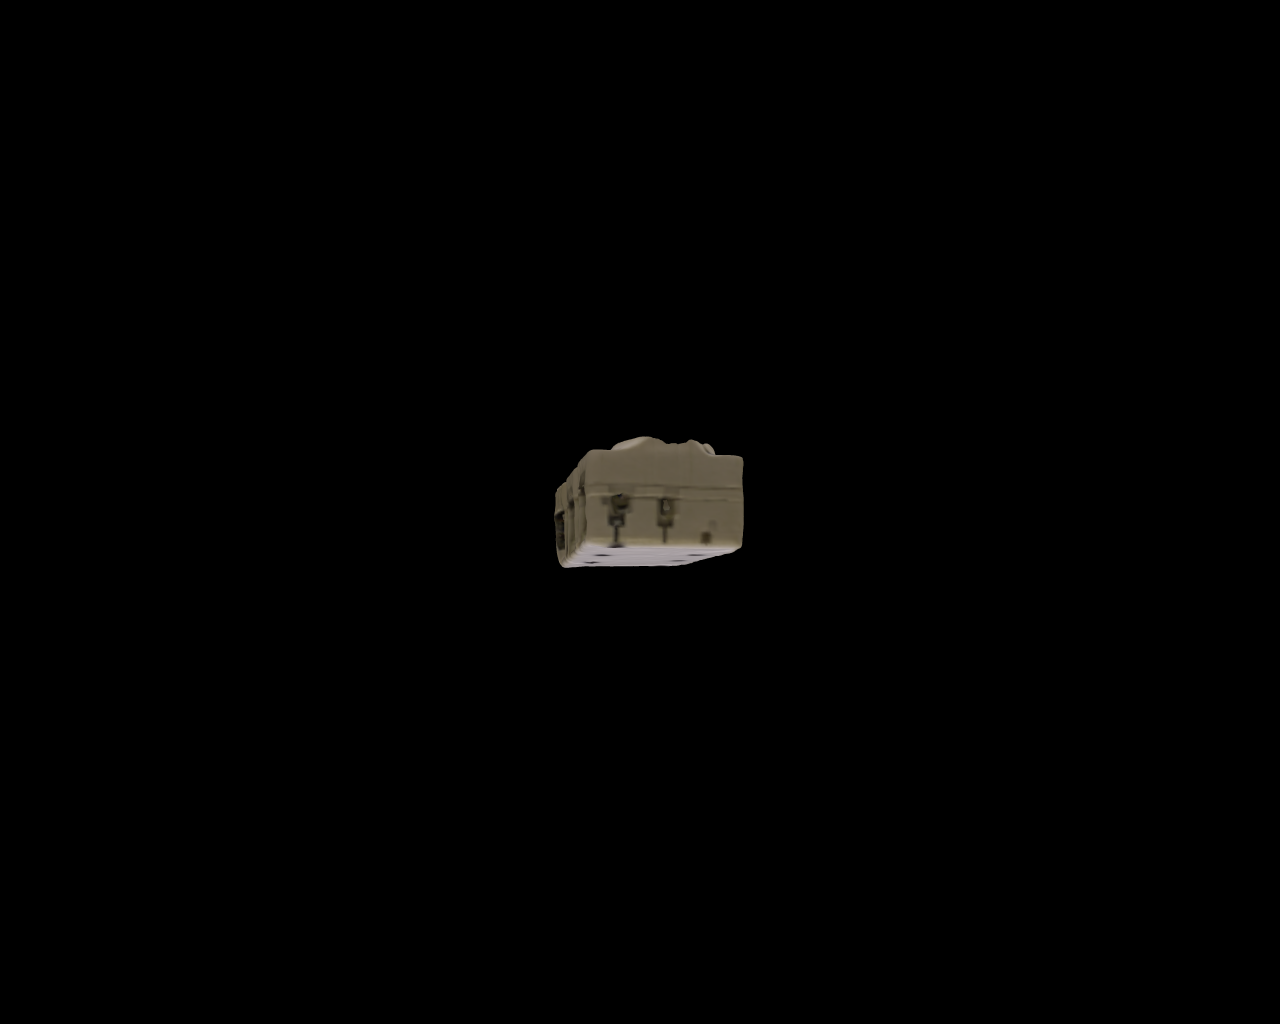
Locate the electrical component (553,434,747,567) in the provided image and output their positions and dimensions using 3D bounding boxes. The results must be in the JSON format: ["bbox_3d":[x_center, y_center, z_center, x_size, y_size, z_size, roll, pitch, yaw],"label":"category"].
[{"bbox_3d":[0.001,-0.003,0.650,0.089,0.061,0.150,1,-7,-11],"label":"electrical component"}]
